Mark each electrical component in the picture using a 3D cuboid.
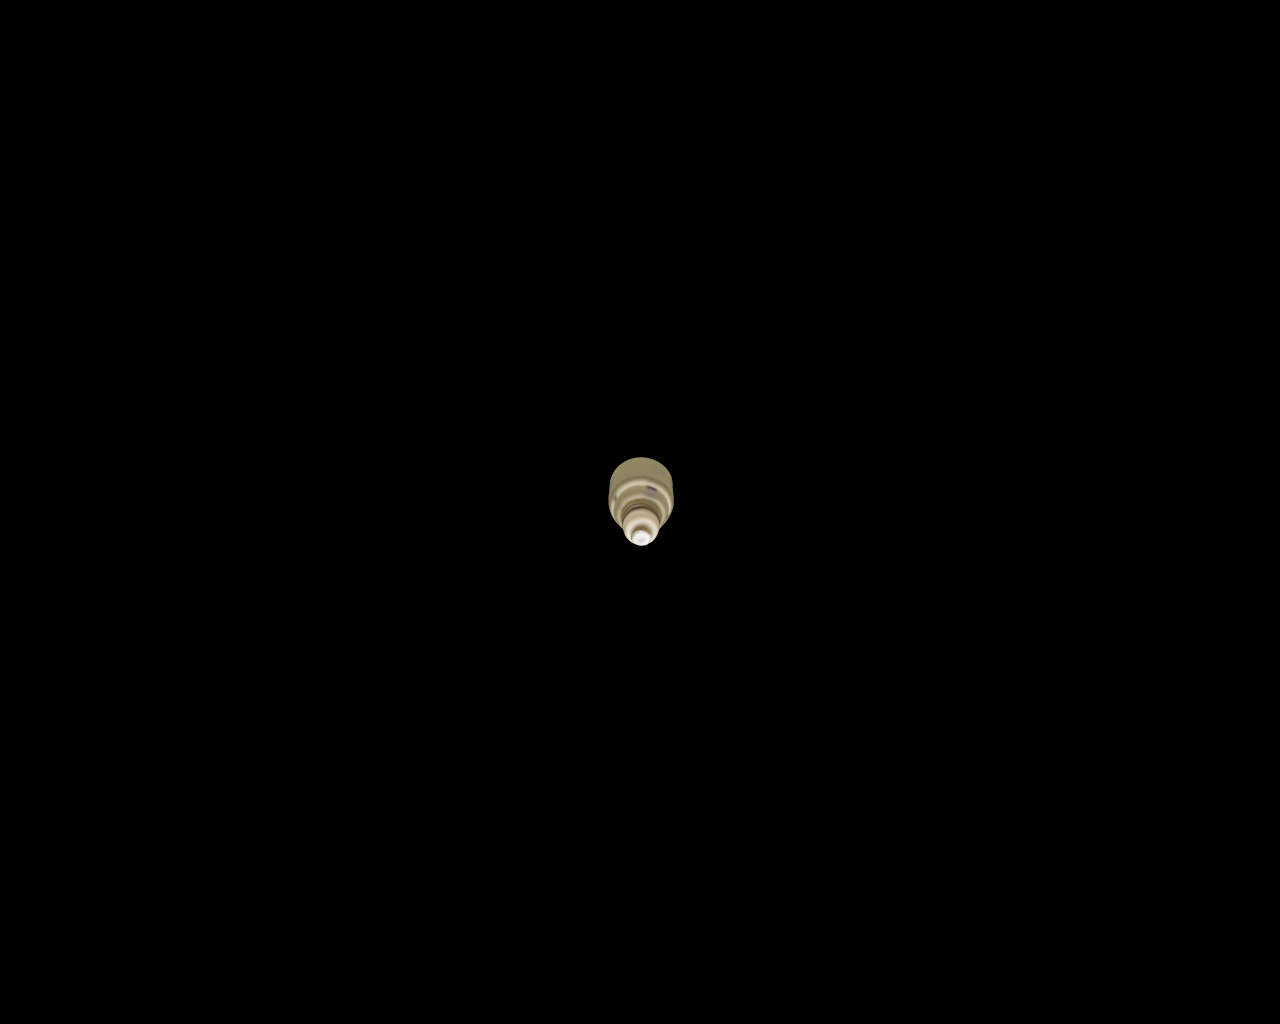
[{"bbox_3d":[0.001,-0.003,0.650,0.040,0.040,0.078,0,30,0],"label":"electrical component"}]
